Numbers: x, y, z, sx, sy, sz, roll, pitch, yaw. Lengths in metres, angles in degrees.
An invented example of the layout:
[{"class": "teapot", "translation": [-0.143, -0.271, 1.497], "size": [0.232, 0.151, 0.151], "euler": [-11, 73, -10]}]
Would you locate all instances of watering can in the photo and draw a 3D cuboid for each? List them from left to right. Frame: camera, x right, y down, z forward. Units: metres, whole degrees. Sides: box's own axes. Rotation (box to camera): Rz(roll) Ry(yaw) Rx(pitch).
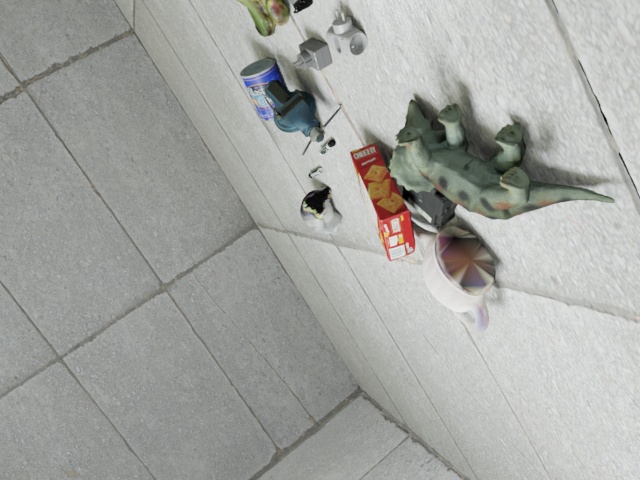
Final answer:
[{"class": "watering can", "translation": [0.266, 0.037, 1.126], "size": [0.353, 0.104, 0.220], "euler": [60, 167, 21]}]

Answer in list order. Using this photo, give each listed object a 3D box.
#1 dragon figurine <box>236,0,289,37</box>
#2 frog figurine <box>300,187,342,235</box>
[{"class": "dragon figurine", "translation": [-0.197, -0.590, 1.241], "size": [0.416, 0.123, 0.238], "euler": [39, 167, 48]}, {"class": "frog figurine", "translation": [0.005, -0.085, 1.685], "size": [0.156, 0.122, 0.140], "euler": [63, -161, -58]}]
